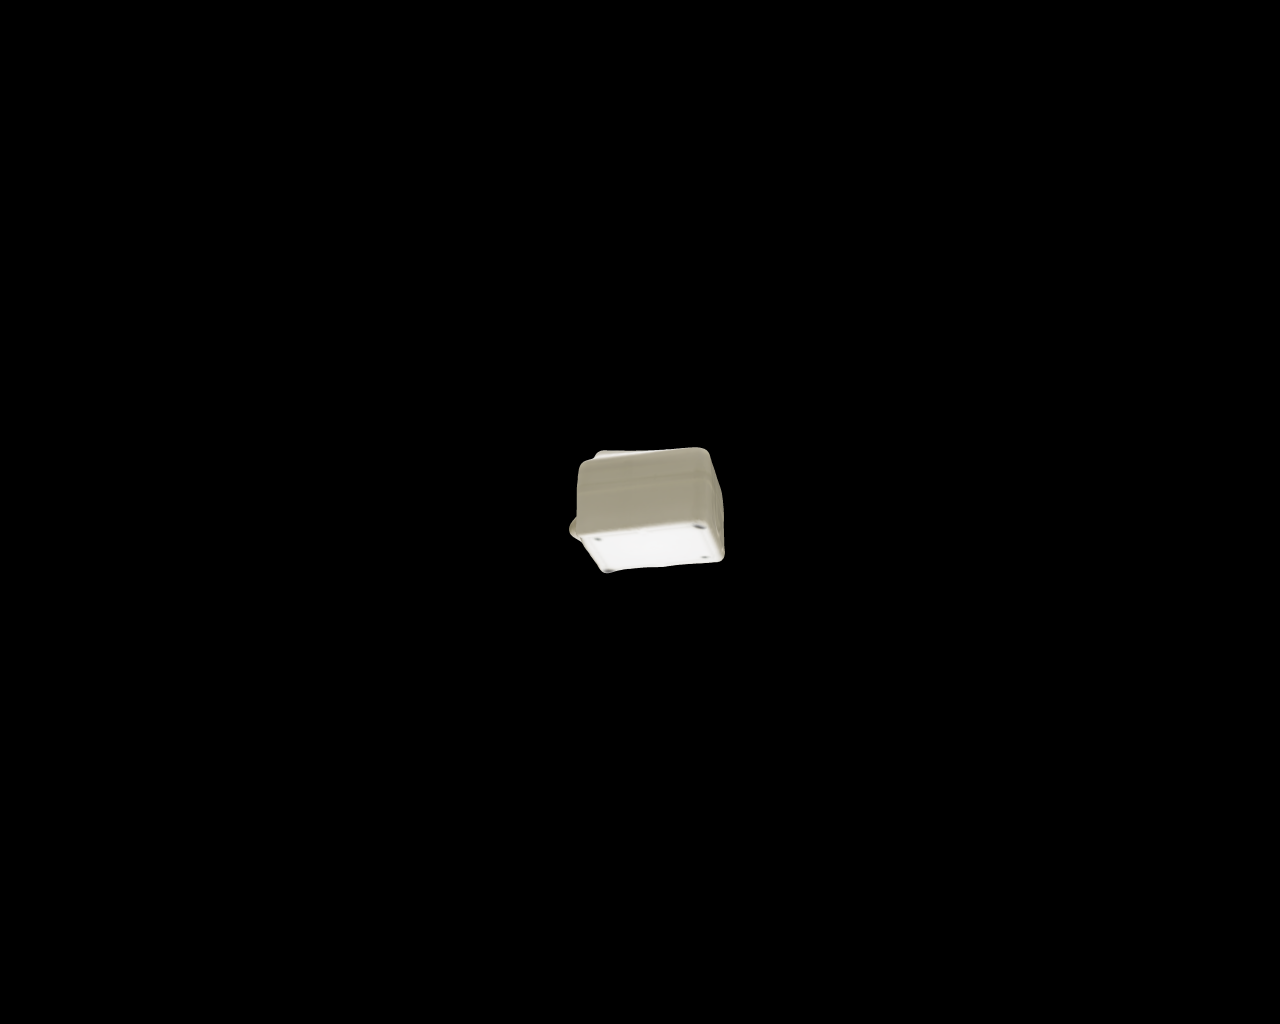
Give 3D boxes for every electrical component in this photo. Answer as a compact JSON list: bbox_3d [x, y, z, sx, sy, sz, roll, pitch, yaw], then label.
[{"bbox_3d":[0.001,-0.003,0.650,0.096,0.061,0.061,-6,-28,12],"label":"electrical component"}]
